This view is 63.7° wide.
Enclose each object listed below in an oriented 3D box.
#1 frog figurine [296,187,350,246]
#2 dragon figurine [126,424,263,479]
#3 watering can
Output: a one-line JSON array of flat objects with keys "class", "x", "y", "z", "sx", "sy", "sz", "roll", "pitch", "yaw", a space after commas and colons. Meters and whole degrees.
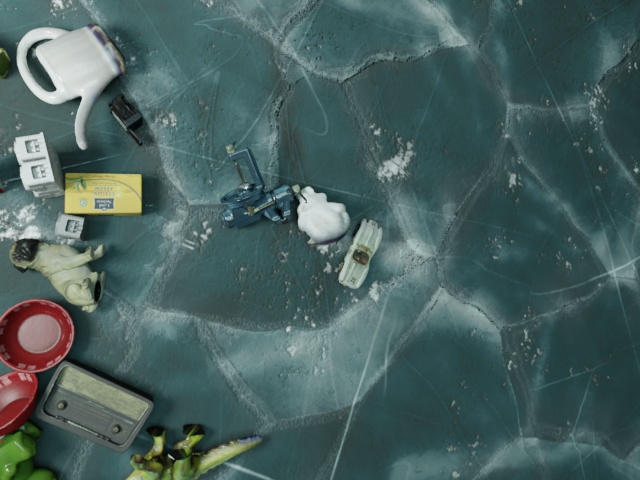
[{"class": "frog figurine", "x": 0.004, "y": -0.070, "z": 1.381, "sx": 0.137, "sy": 0.124, "sz": 0.158, "roll": -19, "pitch": 102, "yaw": 0}, {"class": "dragon figurine", "x": -0.344, "y": 0.576, "z": 1.207, "sx": 0.409, "sy": 0.123, "sz": 0.241, "roll": 9, "pitch": 99, "yaw": -24}, {"class": "watering can", "x": -0.564, "y": -0.385, "z": 1.223, "sx": 0.226, "sy": 0.102, "sz": 0.350, "roll": -34, "pitch": 78, "yaw": -18}]
